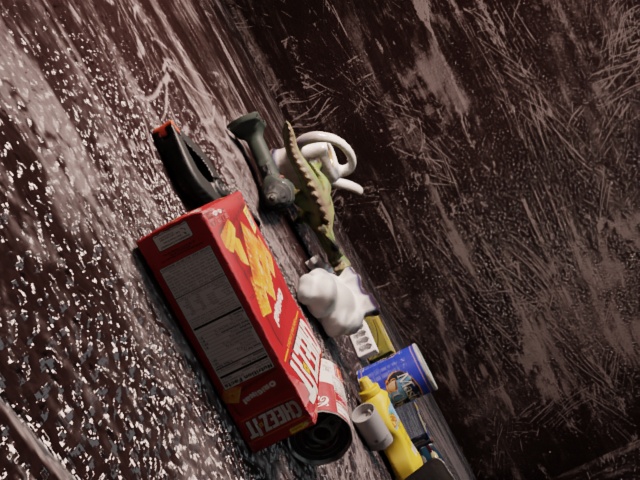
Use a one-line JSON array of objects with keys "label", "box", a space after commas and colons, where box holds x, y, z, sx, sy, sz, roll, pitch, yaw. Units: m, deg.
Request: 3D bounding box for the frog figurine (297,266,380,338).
[{"label": "frog figurine", "box": [0.014, 0.118, 0.967, 0.160, 0.121, 0.139, -2, 68, -43]}]

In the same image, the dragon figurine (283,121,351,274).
[{"label": "dragon figurine", "box": [0.004, -0.060, 1.191, 0.248, 0.122, 0.401, 61, -3, 38]}]

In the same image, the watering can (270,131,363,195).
[{"label": "watering can", "box": [-0.008, -0.179, 1.367, 0.342, 0.224, 0.106, 53, 30, -63]}]
